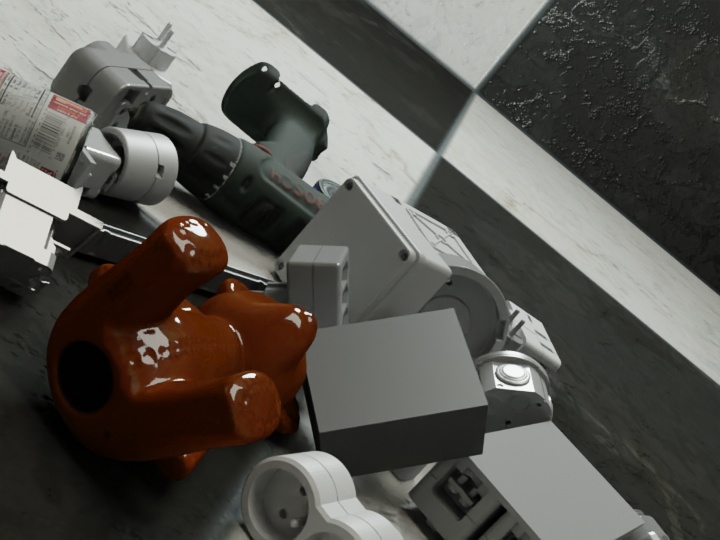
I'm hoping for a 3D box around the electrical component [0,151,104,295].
[{"bbox_3d":[-0.194,-0.024,0.610,0.081,0.042,0.063,29,48,-29],"label":"electrical component"}]

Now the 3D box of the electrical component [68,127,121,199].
[{"bbox_3d":[-0.207,-0.081,0.754,0.081,0.042,0.064,50,19,29],"label":"electrical component"}]

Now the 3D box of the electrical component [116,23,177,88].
[{"bbox_3d":[-0.195,-0.194,0.992,0.047,0.076,0.065,30,20,-29],"label":"electrical component"}]

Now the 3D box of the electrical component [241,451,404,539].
[{"bbox_3d":[0.002,0.156,0.583,0.138,0.052,0.074,48,19,24],"label":"electrical component"}]

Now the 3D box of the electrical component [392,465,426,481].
[{"bbox_3d":[0.028,0.101,0.764,0.078,0.057,0.058,48,19,23],"label":"electrical component"}]

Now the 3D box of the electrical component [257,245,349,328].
[{"bbox_3d":[-0.048,0.027,0.776,0.076,0.083,0.047,2,17,7],"label":"electrical component"}]

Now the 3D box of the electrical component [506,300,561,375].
[{"bbox_3d":[0.158,0.077,1.096,0.056,0.050,0.089,33,19,-20],"label":"electrical component"}]

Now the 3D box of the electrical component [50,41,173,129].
[{"bbox_3d":[-0.209,-0.151,0.896,0.059,0.053,0.095,43,18,9],"label":"electrical component"}]

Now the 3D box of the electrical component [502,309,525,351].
[{"bbox_3d":[0.126,0.069,1.005,0.047,0.076,0.065,32,19,-23],"label":"electrical component"}]

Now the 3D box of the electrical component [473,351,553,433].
[{"bbox_3d":[0.120,0.112,0.888,0.080,0.080,0.051,35,24,-17],"label":"electrical component"}]

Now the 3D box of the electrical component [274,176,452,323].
[{"bbox_3d":[0.000,0.000,0.867,0.056,0.108,0.108,23,24,-49],"label":"electrical component"}]

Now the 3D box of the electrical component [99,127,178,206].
[{"bbox_3d":[-0.171,-0.078,0.799,0.047,0.055,0.055,7,37,-54],"label":"electrical component"}]

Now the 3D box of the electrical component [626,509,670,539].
[{"bbox_3d":[0.230,0.222,0.903,0.043,0.043,0.062,26,20,-38],"label":"electrical component"}]

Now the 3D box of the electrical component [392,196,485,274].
[{"bbox_3d":[0.068,-0.012,1.118,0.109,0.056,0.108,26,22,-37],"label":"electrical component"}]

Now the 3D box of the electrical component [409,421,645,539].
[{"bbox_3d":[0.121,0.173,0.770,0.105,0.060,0.186,48,19,23],"label":"electrical component"}]

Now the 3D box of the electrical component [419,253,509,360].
[{"bbox_3d":[0.069,0.037,0.926,0.108,0.108,0.060,35,12,-17],"label":"electrical component"}]
